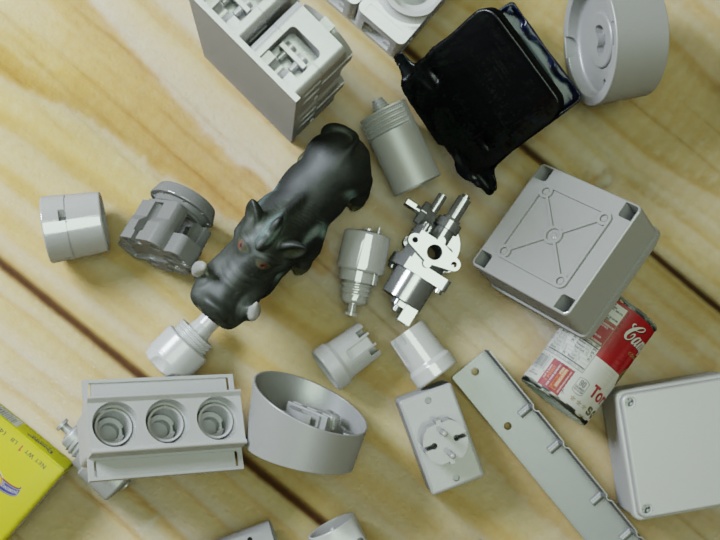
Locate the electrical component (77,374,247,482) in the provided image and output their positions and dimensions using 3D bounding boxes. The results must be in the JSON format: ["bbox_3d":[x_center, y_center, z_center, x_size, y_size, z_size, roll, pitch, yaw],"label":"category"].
[{"bbox_3d":[-0.160,0.127,0.857,0.121,0.063,0.078,0,68,-25],"label":"electrical component"}]

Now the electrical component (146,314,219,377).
[{"bbox_3d":[-0.143,0.061,0.890,0.043,0.043,0.062,44,84,-2],"label":"electrical component"}]

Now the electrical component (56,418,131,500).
[{"bbox_3d":[-0.217,0.153,0.882,0.078,0.040,0.040,44,85,-2],"label":"electrical component"}]

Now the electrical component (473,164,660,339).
[{"bbox_3d":[0.169,-0.016,0.884,0.109,0.056,0.108,32,84,41],"label":"electrical component"}]

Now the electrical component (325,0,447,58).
[{"bbox_3d":[0.004,-0.264,0.903,0.150,0.062,0.089,40,86,-2],"label":"electrical component"}]

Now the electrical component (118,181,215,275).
[{"bbox_3d":[-0.155,-0.035,0.881,0.058,0.078,0.057,45,63,-43],"label":"electrical component"}]

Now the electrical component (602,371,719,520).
[{"bbox_3d":[0.270,0.147,0.914,0.109,0.056,0.108,-9,89,-5],"label":"electrical component"}]

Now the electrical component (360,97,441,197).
[{"bbox_3d":[0.032,-0.108,0.910,0.043,0.043,0.081,-25,90,-5],"label":"electrical component"}]

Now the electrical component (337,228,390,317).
[{"bbox_3d":[0.000,0.000,0.905,0.040,0.040,0.078,12,87,-4],"label":"electrical component"}]

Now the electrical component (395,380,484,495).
[{"bbox_3d":[0.068,0.140,0.888,0.047,0.076,0.083,-20,90,-5],"label":"electrical component"}]

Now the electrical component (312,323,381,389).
[{"bbox_3d":[-0.011,0.071,0.903,0.046,0.040,0.040,-36,91,-11],"label":"electrical component"}]

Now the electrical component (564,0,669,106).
[{"bbox_3d":[0.219,-0.193,0.898,0.060,0.108,0.108,-6,89,-11],"label":"electrical component"}]

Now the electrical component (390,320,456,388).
[{"bbox_3d":[0.052,0.070,0.908,0.040,0.040,0.046,-35,86,-5],"label":"electrical component"}]

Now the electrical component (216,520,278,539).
[{"bbox_3d":[-0.098,0.257,0.887,0.077,0.043,0.079,-19,90,-5],"label":"electrical component"}]

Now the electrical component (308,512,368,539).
[{"bbox_3d":[-0.023,0.254,0.892,0.079,0.044,0.077,-27,91,-5],"label":"electrical component"}]

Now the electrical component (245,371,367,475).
[{"bbox_3d":[-0.044,0.126,0.871,0.099,0.099,0.064,13,93,-4],"label":"electrical component"}]

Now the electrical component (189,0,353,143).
[{"bbox_3d":[-0.068,-0.170,0.832,0.105,0.186,0.060,45,85,-2],"label":"electrical component"}]

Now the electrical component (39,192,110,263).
[{"bbox_3d":[-0.233,-0.036,0.881,0.047,0.055,0.055,-9,89,-8],"label":"electrical component"}]
